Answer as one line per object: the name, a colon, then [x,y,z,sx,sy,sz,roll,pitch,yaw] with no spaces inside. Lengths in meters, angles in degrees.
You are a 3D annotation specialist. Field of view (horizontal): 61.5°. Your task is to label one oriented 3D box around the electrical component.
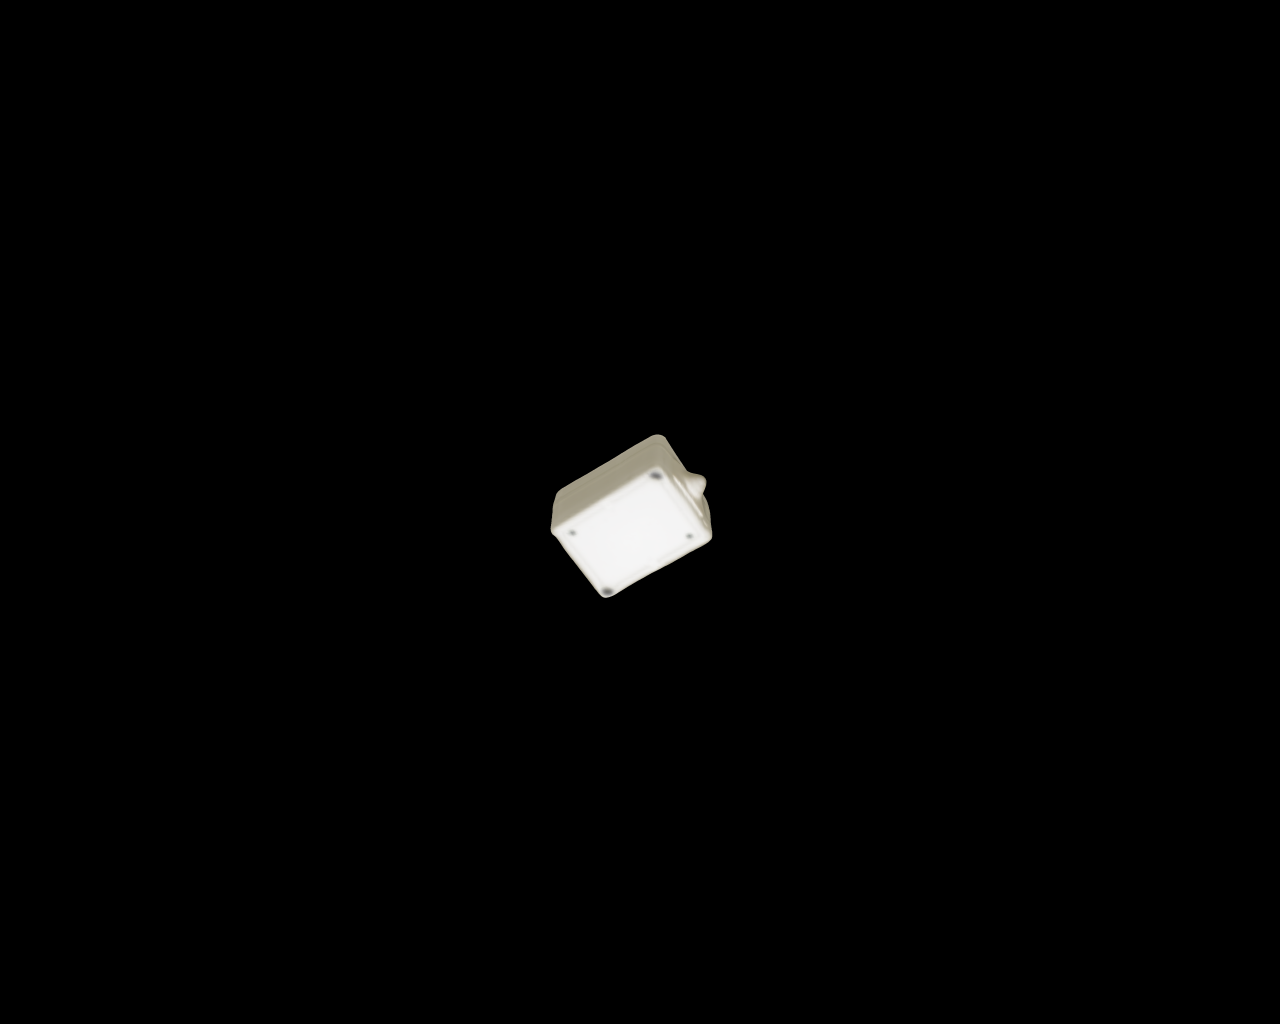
electrical component: [0.001,-0.003,0.650,0.096,0.061,0.061,-30,23,14]
